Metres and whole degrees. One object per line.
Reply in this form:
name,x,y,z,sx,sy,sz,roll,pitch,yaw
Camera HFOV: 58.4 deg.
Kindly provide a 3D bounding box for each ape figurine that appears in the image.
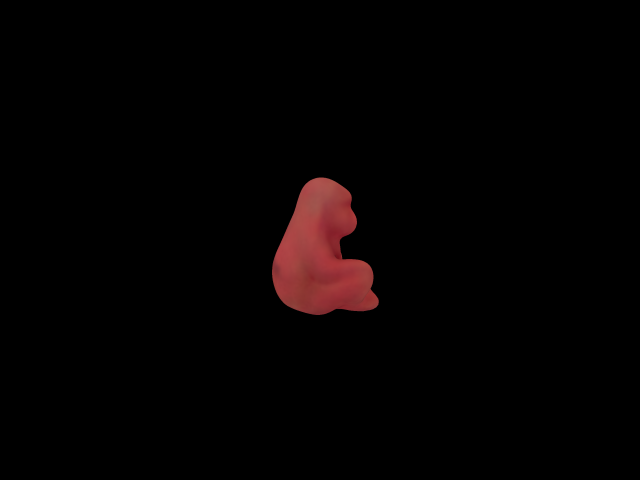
ape figurine,0.004,0.001,0.400,0.076,0.092,0.077,-1,28,-2
